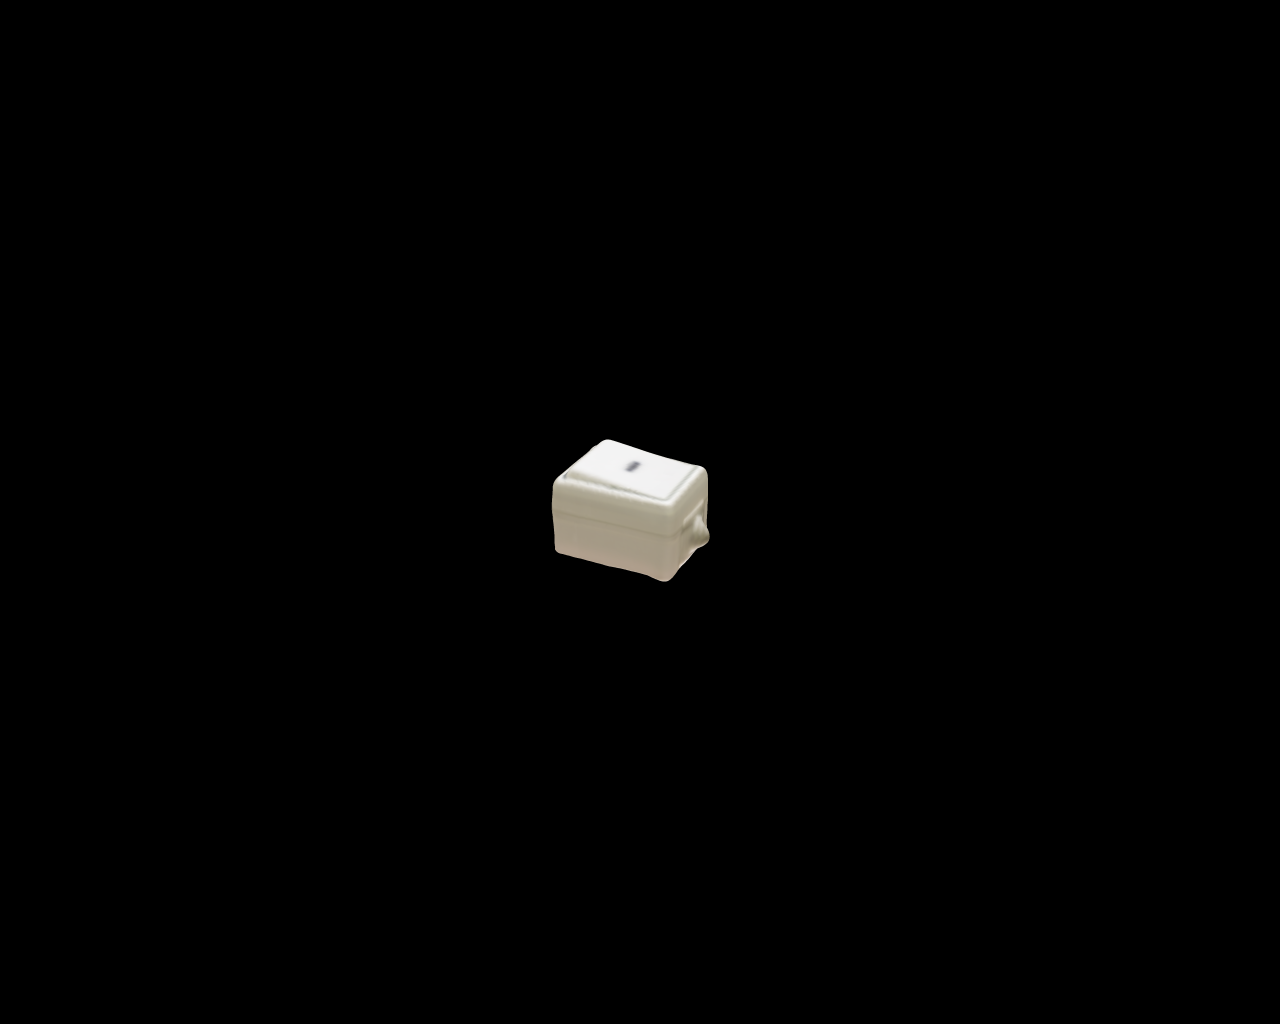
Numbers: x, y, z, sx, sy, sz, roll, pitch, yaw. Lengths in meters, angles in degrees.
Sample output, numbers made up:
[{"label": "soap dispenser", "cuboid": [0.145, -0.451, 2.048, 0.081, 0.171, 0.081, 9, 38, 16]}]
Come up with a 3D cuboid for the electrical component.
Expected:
[{"label": "electrical component", "cuboid": [0.001, -0.003, 0.650, 0.096, 0.061, 0.062, 13, 32, 22]}]
